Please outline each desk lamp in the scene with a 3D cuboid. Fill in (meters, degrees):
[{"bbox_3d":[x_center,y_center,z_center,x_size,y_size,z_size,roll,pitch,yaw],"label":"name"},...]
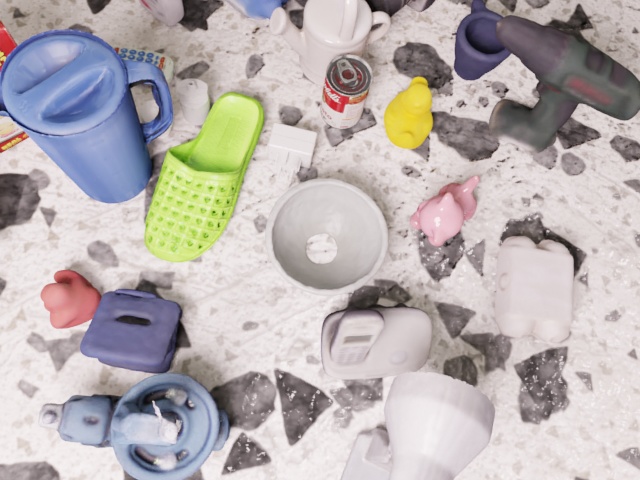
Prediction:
[{"bbox_3d":[0.102,0.263,0.656,0.118,0.213,0.203,24,72,2],"label":"desk lamp"}]

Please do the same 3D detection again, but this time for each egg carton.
[{"bbox_3d":[0.301,0.069,0.812,0.107,0.069,0.150,9,72,-3],"label":"egg carton"}]

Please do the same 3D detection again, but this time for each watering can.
[{"bbox_3d":[0.018,-0.313,0.832,0.173,0.194,0.101,-30,78,-14],"label":"watering can"}]

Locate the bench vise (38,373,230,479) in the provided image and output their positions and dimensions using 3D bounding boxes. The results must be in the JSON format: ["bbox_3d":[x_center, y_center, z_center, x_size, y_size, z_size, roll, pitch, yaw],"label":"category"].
[{"bbox_3d":[-0.209,0.216,0.633,0.207,0.219,0.121,-11,74,-9],"label":"bench vise"}]

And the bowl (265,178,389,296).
[{"bbox_3d":[0.007,0.003,0.798,0.167,0.074,0.167,2,73,-6],"label":"bowl"}]

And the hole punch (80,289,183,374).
[{"bbox_3d":[-0.238,0.113,0.729,0.108,0.091,0.101,9,72,-3],"label":"hole punch"}]

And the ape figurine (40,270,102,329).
[{"bbox_3d":[-0.325,0.075,0.731,0.076,0.092,0.078,18,72,0],"label":"ape figurine"}]

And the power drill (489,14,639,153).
[{"bbox_3d":[0.328,-0.214,0.828,0.229,0.208,0.076,20,72,0],"label":"power drill"}]

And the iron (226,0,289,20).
[{"bbox_3d":[-0.128,-0.465,0.890,0.258,0.141,0.119,41,73,7],"label":"iron"}]

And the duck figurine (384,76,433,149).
[{"bbox_3d":[0.141,-0.197,0.867,0.077,0.086,0.104,14,72,-2],"label":"duck figurine"}]

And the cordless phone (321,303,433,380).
[{"bbox_3d":[0.077,0.119,0.712,0.147,0.185,0.094,-6,74,-8],"label":"cordless phone"}]

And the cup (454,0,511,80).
[{"bbox_3d":[0.246,-0.309,0.908,0.092,0.095,0.118,-5,74,-8],"label":"cup"}]

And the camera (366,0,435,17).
[{"bbox_3d":[0.110,-0.428,0.926,0.137,0.101,0.143,-43,82,-16],"label":"camera"}]

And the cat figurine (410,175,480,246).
[{"bbox_3d":[0.181,-0.043,0.808,0.067,0.117,0.128,44,74,8],"label":"cat figurine"}]

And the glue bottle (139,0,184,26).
[{"bbox_3d":[-0.246,-0.394,0.839,0.078,0.173,0.037,36,73,6],"label":"glue bottle"}]
